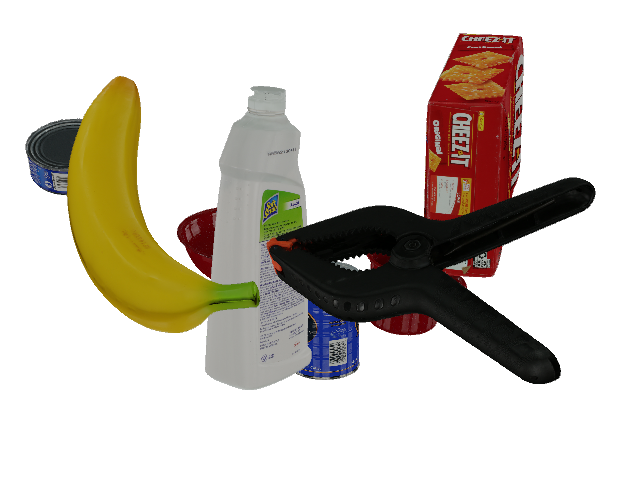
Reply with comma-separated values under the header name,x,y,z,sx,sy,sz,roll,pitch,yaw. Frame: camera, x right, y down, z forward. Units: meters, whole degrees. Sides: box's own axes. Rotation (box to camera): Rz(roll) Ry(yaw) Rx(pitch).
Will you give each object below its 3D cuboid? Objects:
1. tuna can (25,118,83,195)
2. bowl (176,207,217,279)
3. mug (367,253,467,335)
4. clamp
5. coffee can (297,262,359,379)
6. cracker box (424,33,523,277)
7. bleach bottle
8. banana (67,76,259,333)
name,x,y,z,sx,sy,sz,roll,pitch,yaw
tuna can,-0.242,-0.082,1.042,0.086,0.034,0.086,1,40,-1
bowl,-0.097,0.013,1.319,0.162,0.055,0.162,4,25,-2
mug,0.107,0.056,1.196,0.117,0.081,0.093,10,24,13
clamp,0.069,0.009,0.681,0.210,0.036,0.164,8,45,27
coffee can,0.005,0.111,1.508,0.103,0.140,0.103,0,19,0
cracker box,0.147,-0.086,0.993,0.072,0.164,0.213,5,27,14
bleach bottle,-0.047,-0.005,0.908,0.068,0.251,0.102,15,20,31
banana,-0.098,-0.014,0.558,0.069,0.037,0.198,-24,50,-12
